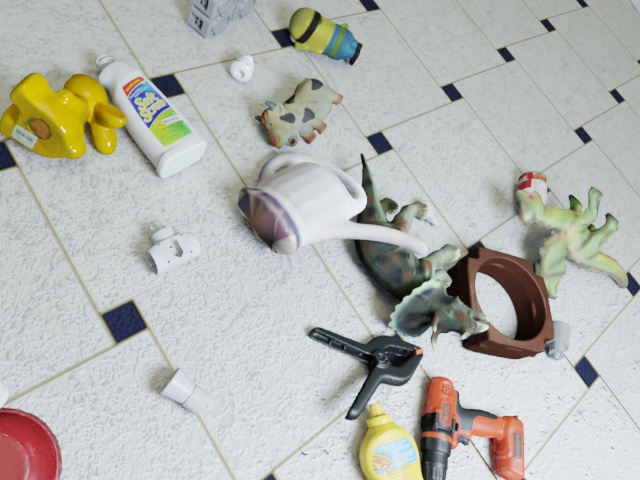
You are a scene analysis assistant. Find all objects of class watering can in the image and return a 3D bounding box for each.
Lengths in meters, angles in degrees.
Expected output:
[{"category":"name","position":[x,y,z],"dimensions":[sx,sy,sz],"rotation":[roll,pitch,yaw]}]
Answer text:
[{"category":"watering can","position":[0.003,-0.046,0.913],"dimensions":[0.227,0.101,0.352],"rotation":[-31,56,-31]}]

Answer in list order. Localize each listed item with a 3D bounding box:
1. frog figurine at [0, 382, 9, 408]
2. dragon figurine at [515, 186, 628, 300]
[{"category":"frog figurine","position":[-0.462,0.156,0.627],"dimensions":[0.121,0.141,0.157],"rotation":[-26,-46,28]},{"category":"dragon figurine","position":[0.573,0.031,1.186],"dimensions":[0.244,0.406,0.122],"rotation":[-41,17,-13]}]
